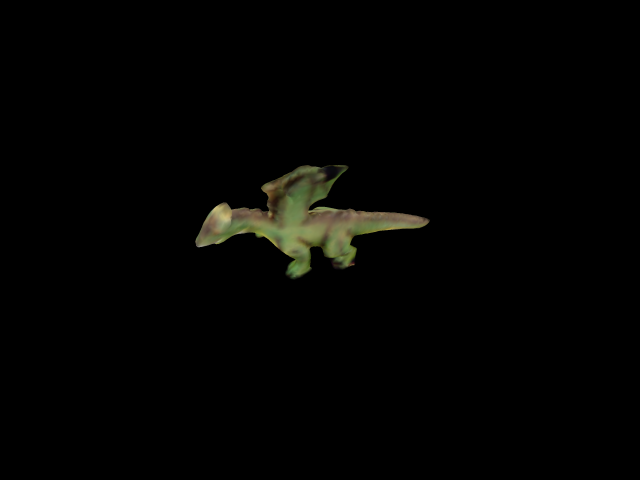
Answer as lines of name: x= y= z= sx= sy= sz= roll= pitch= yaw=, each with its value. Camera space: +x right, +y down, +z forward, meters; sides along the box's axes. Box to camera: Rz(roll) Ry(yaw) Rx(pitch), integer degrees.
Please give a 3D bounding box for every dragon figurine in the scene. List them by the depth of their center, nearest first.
dragon figurine: x=0.003 y=-0.043 z=0.850 sx=0.411 sy=0.124 sz=0.238 roll=-14 pitch=-24 yaw=-7
